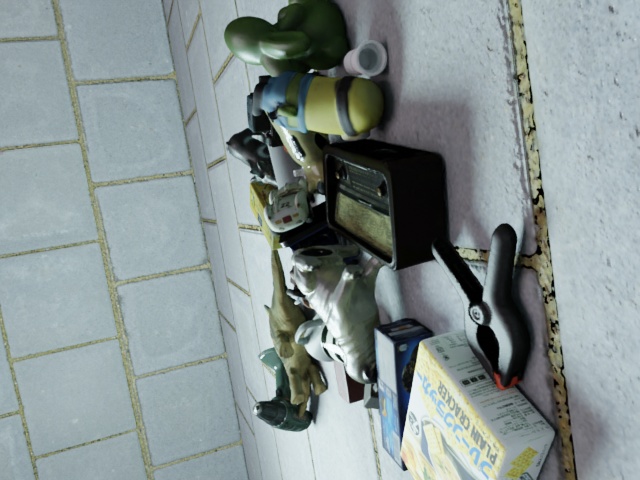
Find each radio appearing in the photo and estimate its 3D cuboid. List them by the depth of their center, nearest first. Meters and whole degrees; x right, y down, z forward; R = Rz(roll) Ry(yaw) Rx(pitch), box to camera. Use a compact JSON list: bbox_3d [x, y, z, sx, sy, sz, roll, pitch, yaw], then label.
[{"bbox_3d":[0.075,-0.058,0.712,0.230,0.073,0.131,-145,46,-63],"label":"radio"}]

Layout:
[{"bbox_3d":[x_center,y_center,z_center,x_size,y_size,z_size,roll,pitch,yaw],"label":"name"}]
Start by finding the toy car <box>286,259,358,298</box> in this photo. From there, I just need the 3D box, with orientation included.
[{"bbox_3d":[-0.004,0.067,0.961,0.202,0.053,0.089,7,87,55],"label":"toy car"}]

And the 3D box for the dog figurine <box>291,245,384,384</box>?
[{"bbox_3d":[0.027,0.112,0.810,0.173,0.121,0.190,19,114,49],"label":"dog figurine"}]

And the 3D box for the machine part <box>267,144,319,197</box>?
[{"bbox_3d":[-0.056,-0.160,1.036,0.079,0.079,0.243,137,121,-68],"label":"machine part"}]

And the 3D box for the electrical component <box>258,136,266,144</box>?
[{"bbox_3d":[-0.116,-0.264,1.196,0.075,0.048,0.119,-139,43,-60],"label":"electrical component"}]

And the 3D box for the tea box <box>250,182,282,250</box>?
[{"bbox_3d":[-0.082,-0.059,1.134,0.170,0.098,0.068,-120,28,-48],"label":"tea box"}]

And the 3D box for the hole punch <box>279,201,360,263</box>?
[{"bbox_3d":[-0.002,-0.003,0.898,0.092,0.142,0.116,56,-171,-20],"label":"hole punch"}]

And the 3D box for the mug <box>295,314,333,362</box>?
[{"bbox_3d":[0.013,0.159,0.982,0.081,0.109,0.107,-105,30,-44],"label":"mug"}]

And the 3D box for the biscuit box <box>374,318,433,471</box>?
[{"bbox_3d":[0.121,0.215,0.750,0.059,0.063,0.202,-148,50,-65],"label":"biscuit box"}]

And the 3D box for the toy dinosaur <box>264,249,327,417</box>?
[{"bbox_3d":[-0.071,0.202,1.238,0.199,0.105,0.470,-139,41,-61],"label":"toy dinosaur"}]

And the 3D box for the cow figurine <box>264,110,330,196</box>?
[{"bbox_3d":[-0.016,-0.153,0.856,0.194,0.085,0.127,61,176,-35],"label":"cow figurine"}]

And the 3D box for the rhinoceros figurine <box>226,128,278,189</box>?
[{"bbox_3d":[-0.114,-0.164,1.125,0.190,0.112,0.073,40,125,17],"label":"rhinoceros figurine"}]

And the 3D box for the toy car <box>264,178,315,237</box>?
[{"bbox_3d":[-0.049,-0.060,0.887,0.202,0.073,0.056,-92,-21,-71],"label":"toy car"}]

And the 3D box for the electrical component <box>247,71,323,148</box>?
[{"bbox_3d":[-0.057,-0.221,0.915,0.058,0.134,0.114,-134,35,-56],"label":"electrical component"}]

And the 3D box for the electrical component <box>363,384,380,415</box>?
[{"bbox_3d":[0.098,0.245,0.873,0.102,0.045,0.078,104,178,-47],"label":"electrical component"}]

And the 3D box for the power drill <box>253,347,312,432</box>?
[{"bbox_3d":[-0.102,0.375,1.355,0.231,0.086,0.207,46,-163,-44],"label":"power drill"}]

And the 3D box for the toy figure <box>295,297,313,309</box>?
[{"bbox_3d":[-0.011,0.108,1.079,0.058,0.064,0.154,51,162,-3],"label":"toy figure"}]

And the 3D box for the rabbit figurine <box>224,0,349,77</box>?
[{"bbox_3d":[-0.054,-0.290,0.808,0.121,0.170,0.159,99,154,-46],"label":"rabbit figurine"}]

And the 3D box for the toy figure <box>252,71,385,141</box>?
[{"bbox_3d":[-0.003,-0.185,0.730,0.089,0.180,0.082,60,-135,-76],"label":"toy figure"}]
